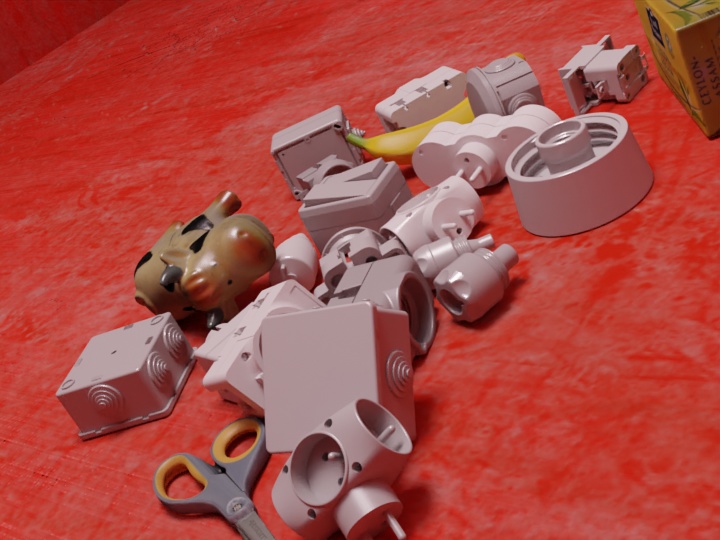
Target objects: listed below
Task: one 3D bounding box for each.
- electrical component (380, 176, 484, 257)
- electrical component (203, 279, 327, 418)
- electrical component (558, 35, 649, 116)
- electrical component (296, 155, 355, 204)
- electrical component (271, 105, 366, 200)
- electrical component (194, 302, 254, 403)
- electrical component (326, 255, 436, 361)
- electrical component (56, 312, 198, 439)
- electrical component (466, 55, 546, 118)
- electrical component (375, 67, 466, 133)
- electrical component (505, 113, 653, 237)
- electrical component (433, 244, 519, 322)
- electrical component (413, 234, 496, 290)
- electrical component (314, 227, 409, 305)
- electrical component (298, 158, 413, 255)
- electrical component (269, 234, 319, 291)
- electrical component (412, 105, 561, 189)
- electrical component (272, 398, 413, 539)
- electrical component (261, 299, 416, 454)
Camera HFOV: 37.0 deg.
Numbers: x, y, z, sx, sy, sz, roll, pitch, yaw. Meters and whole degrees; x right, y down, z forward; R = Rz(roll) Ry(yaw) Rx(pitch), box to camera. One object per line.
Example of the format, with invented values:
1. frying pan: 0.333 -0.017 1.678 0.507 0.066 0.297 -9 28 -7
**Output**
1. electrical component: 0.065 -0.039 0.860 0.077 0.044 0.079 -37 12 -18
2. electrical component: -0.062 0.057 0.771 0.089 0.050 0.056 -58 17 -24
3. electrical component: 0.224 -0.177 0.980 0.064 0.042 0.081 6 41 45
4. electrical component: -0.028 -0.085 1.054 0.066 0.048 0.055 -33 18 -13
5. electrical component: -0.038 -0.127 1.124 0.096 0.061 0.061 -23 25 9
6. electrical component: -0.095 0.062 0.837 0.066 0.047 0.077 -42 28 -28
7. electrical component: 0.016 0.034 0.769 0.059 0.053 0.095 -14 28 28
8. electrical component: -0.192 0.085 0.888 0.100 0.048 0.099 -18 27 20
9. electrical component: 0.133 -0.153 0.981 0.051 0.080 0.080 -24 25 -3
10. electrical component: 0.068 -0.165 1.102 0.089 0.050 0.056 -31 25 -8
11. electrical component: 0.165 -0.081 0.832 0.108 0.060 0.108 -23 25 11
12. electrical component: 0.086 0.005 0.767 0.062 0.043 0.043 -38 27 -23
13. electrical component: 0.073 -0.010 0.821 0.061 0.035 0.035 -23 25 3
14. electrical component: 0.000 0.000 0.846 0.078 0.058 0.057 -33 24 7
15. electrical component: -0.008 -0.055 0.956 0.096 0.061 0.061 -9 31 35
16. electrical component: -0.056 -0.009 0.941 0.040 0.040 0.078 -21 26 15
17. electrical component: 0.104 -0.095 0.930 0.138 0.052 0.073 -6 33 39
18. electrical component: -0.002 0.127 0.610 0.077 0.044 0.079 -48 56 18
19. electrical component: -0.013 0.070 0.686 0.100 0.099 0.048 -10 -12 34
